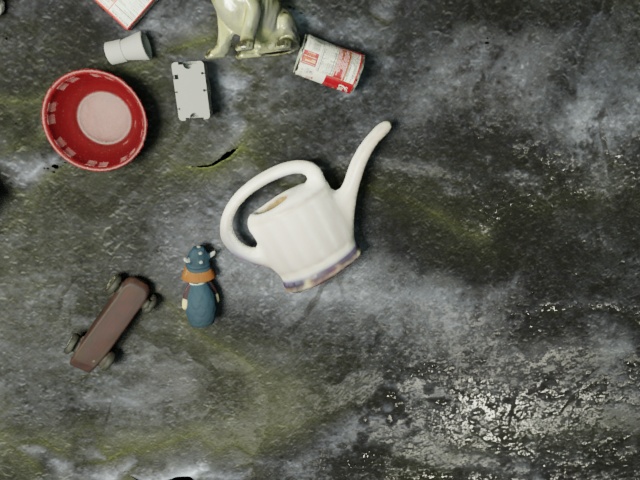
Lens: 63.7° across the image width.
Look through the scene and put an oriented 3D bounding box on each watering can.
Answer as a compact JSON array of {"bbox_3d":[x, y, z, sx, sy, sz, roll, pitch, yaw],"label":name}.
[{"bbox_3d":[0.003,-0.045,0.892,0.347,0.105,0.221,-27,109,4],"label":"watering can"}]

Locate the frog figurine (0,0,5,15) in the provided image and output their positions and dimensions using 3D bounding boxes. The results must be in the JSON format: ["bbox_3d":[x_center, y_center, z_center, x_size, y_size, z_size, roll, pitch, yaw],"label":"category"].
[{"bbox_3d":[-0.501,-0.413,0.746,0.138,0.125,0.156,-24,145,-6],"label":"frog figurine"}]
